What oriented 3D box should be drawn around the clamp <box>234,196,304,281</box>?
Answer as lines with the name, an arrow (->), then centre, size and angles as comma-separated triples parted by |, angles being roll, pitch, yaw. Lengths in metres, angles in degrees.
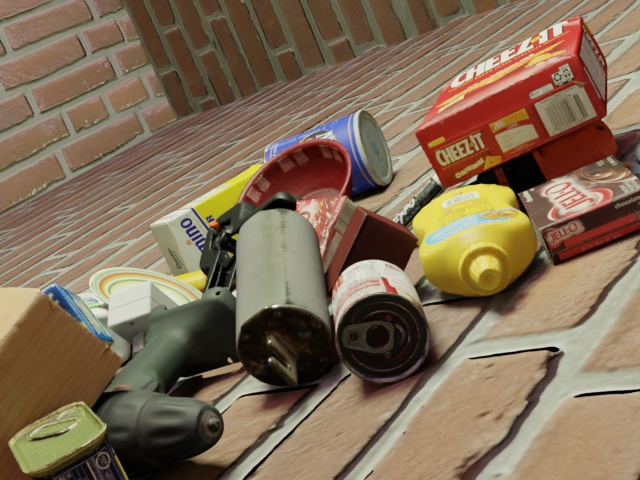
clamp -> -0.022, 0.015, 1.117 | 0.120, 0.039, 0.172 | -56, 30, -6

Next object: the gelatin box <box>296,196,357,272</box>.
gelatin box -> -0.007, 0.001, 1.054 | 0.073, 0.030, 0.089 | -4, 55, 45

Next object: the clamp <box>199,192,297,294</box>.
clamp -> -0.098, 0.015, 1.144 | 0.164, 0.036, 0.210 | -58, 17, -4

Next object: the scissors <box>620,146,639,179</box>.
scissors -> 0.286, -0.052, 0.933 | 0.096, 0.016, 0.201 | -21, 13, 19

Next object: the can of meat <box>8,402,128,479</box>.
can of meat -> -0.156, 0.163, 0.702 | 0.057, 0.084, 0.102 | -29, 14, -19

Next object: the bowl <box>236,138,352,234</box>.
bowl -> -0.020, -0.042, 1.253 | 0.162, 0.055, 0.162 | -23, 42, 22

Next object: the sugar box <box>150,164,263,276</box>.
sugar box -> -0.116, -0.018, 1.319 | 0.048, 0.093, 0.175 | -9, 21, 49

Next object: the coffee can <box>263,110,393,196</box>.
coffee can -> 0.011, -0.099, 1.398 | 0.140, 0.103, 0.102 | -18, 14, 23

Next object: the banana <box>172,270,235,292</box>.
banana -> -0.185, 0.063, 1.244 | 0.198, 0.037, 0.069 | -13, 17, 38

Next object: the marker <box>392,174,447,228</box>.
marker -> 0.087, -0.023, 1.060 | 0.121, 0.020, 0.020 | -47, 10, 11

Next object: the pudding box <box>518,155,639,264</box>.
pudding box -> 0.221, -0.027, 0.894 | 0.090, 0.039, 0.113 | -22, 14, 8

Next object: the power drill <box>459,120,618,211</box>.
power drill -> 0.205, -0.077, 1.077 | 0.185, 0.057, 0.187 | -26, 13, 18

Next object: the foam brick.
foam brick -> 0.042, 0.017, 0.917 | 0.053, 0.051, 0.078 | -116, 50, -77

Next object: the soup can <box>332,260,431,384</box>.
soup can -> 0.043, 0.058, 0.804 | 0.068, 0.068, 0.102 | -23, 13, 4

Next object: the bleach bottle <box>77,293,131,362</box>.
bleach bottle -> -0.279, 0.101, 1.198 | 0.102, 0.068, 0.251 | -19, 10, -16

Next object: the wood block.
wood block -> -0.246, 0.141, 0.759 | 0.090, 0.090, 0.206 | -3, 48, 52

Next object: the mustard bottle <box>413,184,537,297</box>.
mustard bottle -> 0.130, 0.004, 0.889 | 0.096, 0.058, 0.191 | -17, 14, 7

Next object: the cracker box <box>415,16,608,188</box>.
cracker box -> 0.193, -0.141, 1.048 | 0.164, 0.072, 0.213 | -25, 13, 22
